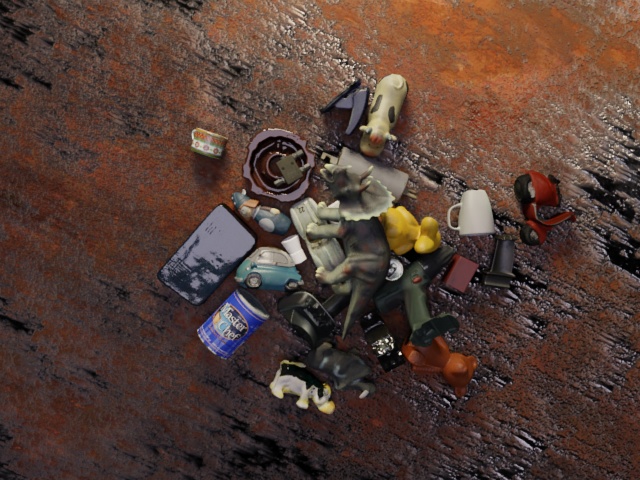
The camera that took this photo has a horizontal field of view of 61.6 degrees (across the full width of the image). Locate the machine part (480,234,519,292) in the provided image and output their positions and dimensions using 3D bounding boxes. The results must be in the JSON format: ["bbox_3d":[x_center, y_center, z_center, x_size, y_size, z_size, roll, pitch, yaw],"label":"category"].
[{"bbox_3d":[0.441,0.053,1.311,0.084,0.039,0.138,12,97,2],"label":"machine part"}]

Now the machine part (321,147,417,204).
[{"bbox_3d":[0.116,-0.151,1.258,0.243,0.079,0.079,22,95,-3],"label":"machine part"}]

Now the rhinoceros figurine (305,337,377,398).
[{"bbox_3d":[0.056,0.313,1.305,0.190,0.073,0.112,30,93,-5],"label":"rhinoceros figurine"}]

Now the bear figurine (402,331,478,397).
[{"bbox_3d":[0.296,0.288,1.286,0.196,0.132,0.120,33,76,1],"label":"bear figurine"}]

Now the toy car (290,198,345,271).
[{"bbox_3d":[-0.003,-0.004,1.278,0.073,0.056,0.201,-28,96,1],"label":"toy car"}]

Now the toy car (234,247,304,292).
[{"bbox_3d":[-0.118,0.067,1.257,0.162,0.109,0.103,4,89,-7],"label":"toy car"}]

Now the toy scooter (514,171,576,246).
[{"bbox_3d":[0.542,-0.081,1.283,0.135,0.075,0.183,-10,100,-1],"label":"toy scooter"}]

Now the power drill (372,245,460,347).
[{"bbox_3d":[0.242,0.128,1.237,0.232,0.207,0.085,-30,136,9],"label":"power drill"}]

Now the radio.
[{"bbox_3d":[-0.260,0.036,1.266,0.131,0.073,0.229,41,95,-7],"label":"radio"}]

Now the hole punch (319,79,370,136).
[{"bbox_3d":[0.072,-0.301,1.217,0.116,0.142,0.092,-41,94,16],"label":"hole punch"}]

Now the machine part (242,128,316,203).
[{"bbox_3d":[-0.096,-0.173,1.258,0.179,0.056,0.179,0,95,-2],"label":"machine part"}]

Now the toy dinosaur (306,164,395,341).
[{"bbox_3d":[0.087,0.021,1.171,0.192,0.131,0.404,-8,104,29],"label":"toy dinosaur"}]

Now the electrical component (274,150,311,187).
[{"bbox_3d":[-0.070,-0.161,1.220,0.094,0.021,0.063,-30,94,2],"label":"electrical component"}]

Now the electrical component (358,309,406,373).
[{"bbox_3d":[0.148,0.243,1.272,0.058,0.134,0.115,-26,53,2],"label":"electrical component"}]

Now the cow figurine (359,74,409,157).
[{"bbox_3d":[0.145,-0.281,1.220,0.085,0.127,0.194,20,92,-1],"label":"cow figurine"}]

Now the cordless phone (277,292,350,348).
[{"bbox_3d":[0.005,0.149,1.271,0.184,0.089,0.146,-41,124,-7],"label":"cordless phone"}]

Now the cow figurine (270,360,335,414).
[{"bbox_3d":[-0.031,0.357,1.312,0.167,0.068,0.098,23,88,-5],"label":"cow figurine"}]

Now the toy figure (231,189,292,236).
[{"bbox_3d":[-0.142,-0.064,1.264,0.154,0.058,0.064,28,104,-6],"label":"toy figure"}]

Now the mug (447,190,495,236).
[{"bbox_3d":[0.358,-0.064,1.280,0.110,0.081,0.107,-1,85,4],"label":"mug"}]

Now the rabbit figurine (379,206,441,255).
[{"bbox_3d":[0.213,-0.019,1.252,0.173,0.162,0.122,17,83,-22],"label":"rabbit figurine"}]
